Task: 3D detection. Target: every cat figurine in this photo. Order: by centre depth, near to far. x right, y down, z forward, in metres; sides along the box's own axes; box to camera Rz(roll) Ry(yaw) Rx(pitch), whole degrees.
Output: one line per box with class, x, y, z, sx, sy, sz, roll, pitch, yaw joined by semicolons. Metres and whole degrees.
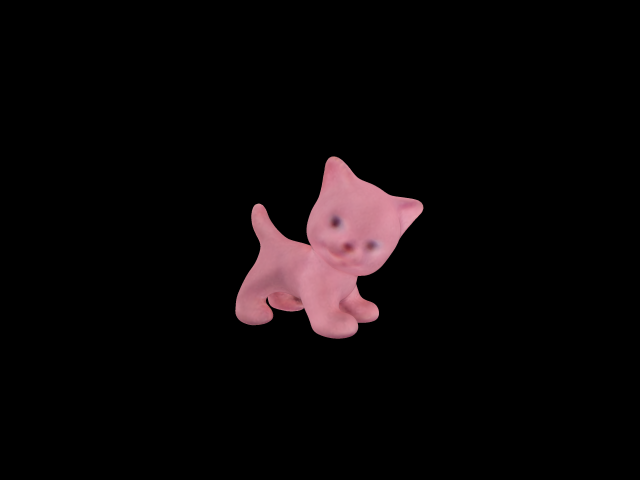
cat figurine;0.004;0.001;0.400;0.127;0.118;0.067;4;8;28
